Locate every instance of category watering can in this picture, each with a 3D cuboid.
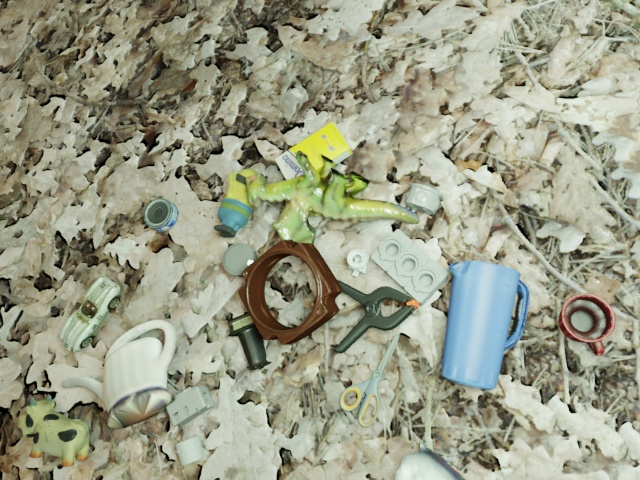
[{"bbox_3d":[-0.463,0.332,1.197,0.346,0.102,0.229,-34,50,11],"label":"watering can"}]

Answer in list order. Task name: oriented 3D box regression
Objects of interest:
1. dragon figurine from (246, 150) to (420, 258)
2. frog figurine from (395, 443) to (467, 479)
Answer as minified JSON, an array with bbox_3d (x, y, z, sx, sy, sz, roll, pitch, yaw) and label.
[{"bbox_3d":[0.004,-0.062,1.223,0.411,0.123,0.240,32,103,5],"label":"dragon figurine"},{"bbox_3d":[0.196,0.486,0.969,0.137,0.121,0.161,38,73,3],"label":"frog figurine"}]
